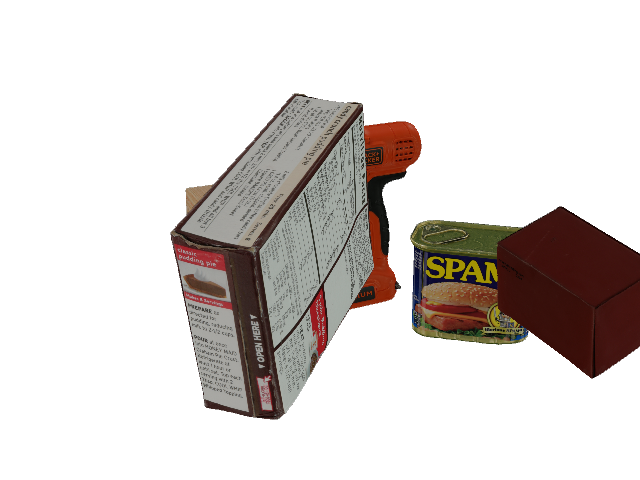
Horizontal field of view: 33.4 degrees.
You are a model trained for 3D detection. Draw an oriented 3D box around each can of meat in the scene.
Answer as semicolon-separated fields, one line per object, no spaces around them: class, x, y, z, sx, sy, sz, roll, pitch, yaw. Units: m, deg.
can of meat;0.124;0.035;0.874;0.102;0.084;0.057;6;24;14

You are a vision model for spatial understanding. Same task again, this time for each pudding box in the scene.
pudding box;-0.014;0.005;0.444;0.039;0.090;0.113;8;38;21

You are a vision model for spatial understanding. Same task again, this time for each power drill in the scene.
power drill;0.012;-0.022;1.055;0.184;0.188;0.057;-9;27;-20

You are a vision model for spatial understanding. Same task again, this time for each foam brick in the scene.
foam brick;0.142;0.027;0.594;0.051;0.053;0.078;-27;41;-22

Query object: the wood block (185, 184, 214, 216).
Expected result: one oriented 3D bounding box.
wood block;-0.098;0.003;1.360;0.090;0.090;0.206;-9;26;-23
